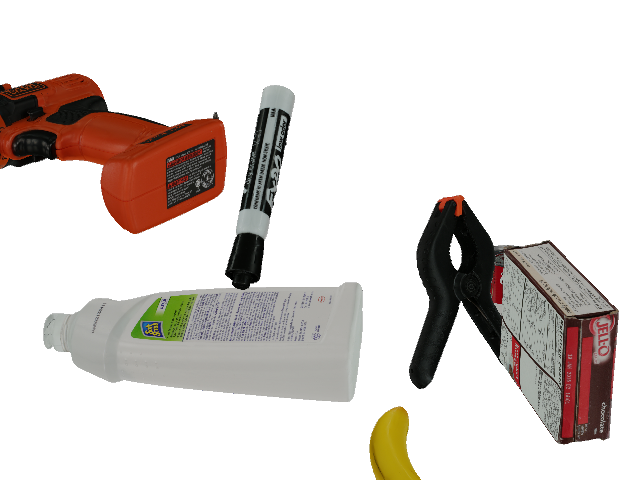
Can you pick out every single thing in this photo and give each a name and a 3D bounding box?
[{"bbox_3d":[-0.095,0.075,0.858,0.251,0.068,0.102,3,33,7],"label":"bleach bottle"},{"bbox_3d":[0.227,0.065,1.298,0.068,0.102,0.068,0,19,0],"label":"soup can"},{"bbox_3d":[-0.172,-0.061,0.714,0.188,0.057,0.184,19,32,30],"label":"power drill"},{"bbox_3d":[0.116,0.049,0.948,0.120,0.171,0.039,-15,1,-36],"label":"clamp"},{"bbox_3d":[-0.033,-0.030,0.586,0.020,0.121,0.020,8,-24,3],"label":"marker"},{"bbox_3d":[0.150,0.062,0.685,0.039,0.090,0.113,-6,24,-10],"label":"pudding box"},{"bbox_3d":[0.083,0.223,1.042,0.069,0.037,0.198,9,22,-22],"label":"banana"}]
